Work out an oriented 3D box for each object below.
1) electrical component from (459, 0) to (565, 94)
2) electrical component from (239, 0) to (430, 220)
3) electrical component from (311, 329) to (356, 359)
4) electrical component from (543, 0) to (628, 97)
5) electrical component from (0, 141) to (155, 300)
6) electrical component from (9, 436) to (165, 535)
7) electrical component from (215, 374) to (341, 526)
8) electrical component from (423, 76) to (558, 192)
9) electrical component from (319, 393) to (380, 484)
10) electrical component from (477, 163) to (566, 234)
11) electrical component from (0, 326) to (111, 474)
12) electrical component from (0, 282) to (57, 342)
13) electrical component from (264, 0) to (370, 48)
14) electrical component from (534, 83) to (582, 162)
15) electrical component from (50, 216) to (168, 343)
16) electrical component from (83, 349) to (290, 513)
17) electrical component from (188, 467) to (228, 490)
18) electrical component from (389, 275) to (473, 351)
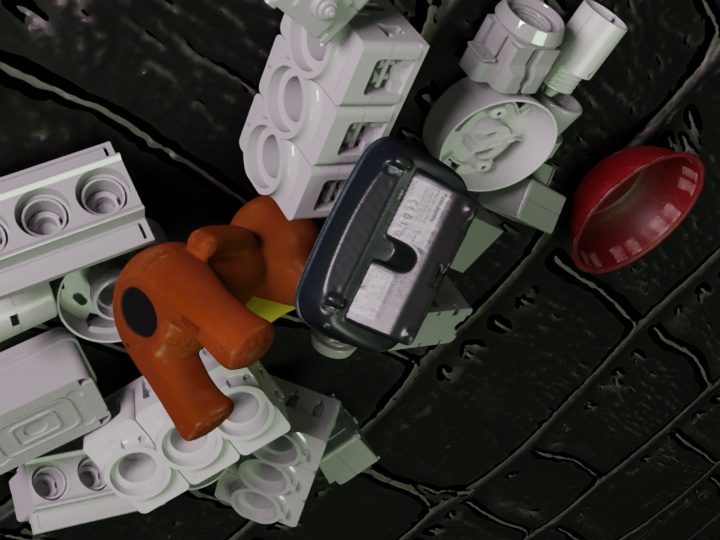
[{"bbox_3d":[0.123,-0.176,0.835,0.078,0.058,0.057,-7,141,-35],"label":"electrical component"},{"bbox_3d":[-0.026,-0.119,0.746,0.062,0.089,0.150,-7,138,-36],"label":"electrical component"},{"bbox_3d":[-0.018,0.049,1.008,0.066,0.048,0.055,-6,130,-37],"label":"electrical component"},{"bbox_3d":[0.180,-0.179,0.893,0.043,0.043,0.081,4,131,-44],"label":"electrical component"},{"bbox_3d":[-0.210,-0.027,0.720,0.121,0.078,0.063,-22,164,-19],"label":"electrical component"},{"bbox_3d":[-0.246,0.188,0.967,0.121,0.078,0.063,-6,159,-37],"label":"electrical component"},{"bbox_3d":[-0.084,0.182,1.064,0.089,0.061,0.150,21,133,2],"label":"electrical component"},{"bbox_3d":[0.105,-0.113,0.891,0.099,0.064,0.099,-23,145,-17],"label":"electrical component"},{"bbox_3d":[-0.030,0.181,1.150,0.061,0.061,0.096,-34,147,-1],"label":"electrical component"},{"bbox_3d":[0.156,-0.082,0.989,0.083,0.047,0.075,15,97,-58],"label":"electrical component"},{"bbox_3d":[-0.265,0.104,0.851,0.113,0.057,0.078,-25,146,-14],"label":"electrical component"},{"bbox_3d":[-0.246,0.018,0.762,0.047,0.055,0.055,-23,145,-24],"label":"electrical component"},{"bbox_3d":[-0.032,-0.187,0.649,0.061,0.096,0.062,-44,145,13],"label":"electrical component"},{"bbox_3d":[0.161,-0.128,0.940,0.045,0.045,0.055,-3,136,-39],"label":"electrical component"},{"bbox_3d":[-0.187,0.005,0.809,0.099,0.064,0.099,-15,130,-18],"label":"electrical component"},{"bbox_3d":[-0.146,0.128,0.907,0.150,0.061,0.089,-30,120,3],"label":"electrical component"},{"bbox_3d":[-0.160,0.172,1.029,0.058,0.057,0.078,-18,144,-24],"label":"electrical component"},{"bbox_3d":[0.053,0.038,1.046,0.089,0.055,0.050,-4,136,-38],"label":"electrical component"}]
